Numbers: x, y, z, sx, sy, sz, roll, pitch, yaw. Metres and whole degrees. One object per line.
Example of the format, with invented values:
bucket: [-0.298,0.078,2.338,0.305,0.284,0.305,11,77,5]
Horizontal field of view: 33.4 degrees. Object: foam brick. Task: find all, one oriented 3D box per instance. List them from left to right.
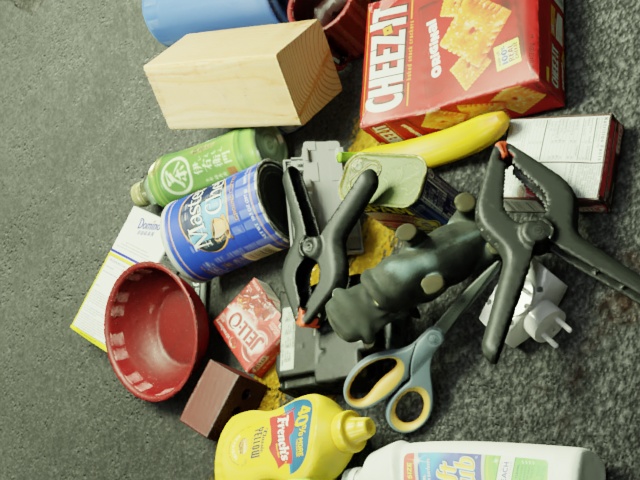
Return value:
foam brick: [-0.106,0.179,1.167,0.051,0.052,0.078,23,85,41]

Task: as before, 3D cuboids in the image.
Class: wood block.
wood block: [-0.091,-0.188,1.234,0.206,0.090,0.090,3,35,38]

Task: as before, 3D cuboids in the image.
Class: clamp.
clamp: [-0.007,0.001,1.091,0.120,0.039,0.171,17,91,47]
clamp: [0.209,0.001,0.969,0.164,0.036,0.210,-11,64,3]

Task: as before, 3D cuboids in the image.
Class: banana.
banana: [0.117,-0.096,1.115,0.198,0.069,0.037,-13,86,32]

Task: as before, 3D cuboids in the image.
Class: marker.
marker: [-0.143,0.042,1.282,0.020,0.020,0.121,-15,61,31]

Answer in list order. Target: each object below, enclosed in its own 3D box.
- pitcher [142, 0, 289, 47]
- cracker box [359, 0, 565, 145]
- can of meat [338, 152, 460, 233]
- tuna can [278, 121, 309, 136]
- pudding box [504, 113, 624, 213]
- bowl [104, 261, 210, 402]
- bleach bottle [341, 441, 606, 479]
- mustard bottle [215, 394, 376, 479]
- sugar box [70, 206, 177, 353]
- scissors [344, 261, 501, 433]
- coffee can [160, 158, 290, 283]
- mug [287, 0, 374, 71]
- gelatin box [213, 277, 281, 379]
pitcher: [-0.112,-0.299,1.350,0.243,0.145,0.149,-1,32,41]
cracker box: [0.149,-0.201,1.136,0.214,0.072,0.164,-11,63,34]
can of meat: [0.085,-0.047,1.106,0.102,0.083,0.057,6,73,39]
tuna can: [-0.043,-0.171,1.294,0.086,0.033,0.086,-16,61,31]
pudding box: [0.232,-0.074,1.037,0.114,0.039,0.090,3,72,36]
bowl: [-0.179,0.104,1.237,0.162,0.055,0.162,1,92,40]
bleach bottle: [0.126,0.233,0.960,0.251,0.068,0.102,-7,65,38]
mustard bottle: [-0.022,0.206,1.068,0.192,0.058,0.096,-22,45,38]
sugar box: [-0.233,0.053,1.328,0.093,0.048,0.176,24,81,41]
scissors: [0.114,0.112,1.020,0.202,0.096,0.016,-35,9,14]
coffee can: [-0.097,-0.020,1.219,0.140,0.102,0.103,-22,57,28]
mug: [0.021,-0.253,1.251,0.093,0.081,0.117,-9,65,32]
gelatin box: [-0.071,0.098,1.193,0.073,0.030,0.089,-47,49,10]
